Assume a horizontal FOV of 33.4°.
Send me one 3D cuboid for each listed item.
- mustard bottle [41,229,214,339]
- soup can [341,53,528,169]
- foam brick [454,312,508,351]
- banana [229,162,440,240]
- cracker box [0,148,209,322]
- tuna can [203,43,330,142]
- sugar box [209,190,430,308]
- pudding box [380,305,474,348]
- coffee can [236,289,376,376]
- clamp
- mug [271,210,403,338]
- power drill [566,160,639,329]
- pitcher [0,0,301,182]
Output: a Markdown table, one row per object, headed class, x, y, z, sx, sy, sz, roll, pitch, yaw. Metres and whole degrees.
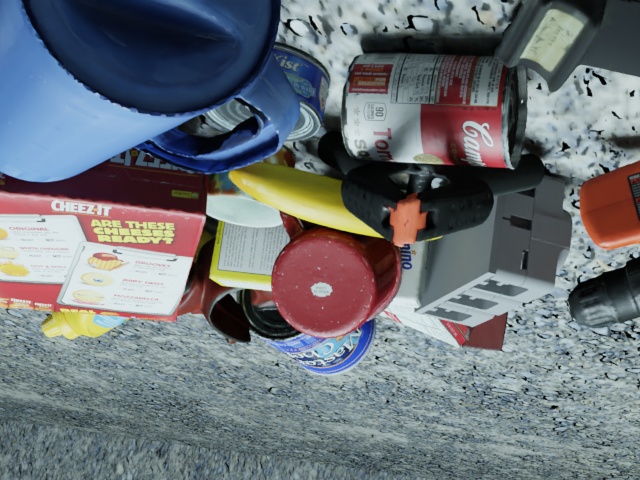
| class | x | y | z | sx | sy | sz | roll | pitch | yaw |
| --- | --- | --- | --- | --- | --- | --- | --- | --- | --- |
| mustard bottle | -0.193 | 0.049 | 1.062 | 0.192 | 0.058 | 0.096 | -27 | 167 | 10 |
| soup can | 0.071 | -0.080 | 0.654 | 0.102 | 0.068 | 0.068 | 5 | 161 | 19 |
| foam brick | 0.153 | 0.080 | 1.082 | 0.051 | 0.053 | 0.078 | 8 | 180 | -7 |
| banana | 0.031 | -0.026 | 0.784 | 0.197 | 0.037 | 0.070 | 6 | -164 | -31 |
| cracker box | -0.176 | -0.010 | 0.808 | 0.164 | 0.072 | 0.214 | 6 | 154 | -11 |
| tuna can | -0.038 | -0.097 | 0.713 | 0.086 | 0.033 | 0.086 | 9 | 162 | 3 |
| sugar box | 0.003 | 0.001 | 0.890 | 0.176 | 0.093 | 0.048 | 7 | 169 | 11 |
| pudding box | 0.085 | 0.055 | 1.015 | 0.114 | 0.039 | 0.090 | 20 | 164 | 29 |
| coffee can | -0.011 | 0.075 | 1.108 | 0.103 | 0.103 | 0.140 | 2 | 160 | 23 |
| clamp | 0.056 | -0.038 | 0.700 | 0.165 | 0.036 | 0.209 | 8 | -163 | 15 |
| mug | 0.005 | 0.017 | 0.812 | 0.093 | 0.117 | 0.081 | -29 | -179 | 16 |
| power drill | 0.249 | 0.004 | 0.773 | 0.185 | 0.057 | 0.187 | -21 | 152 | 21 |
| pitcher | -0.123 | -0.099 | 0.599 | 0.144 | 0.149 | 0.243 | -10 | 176 | -29 |
